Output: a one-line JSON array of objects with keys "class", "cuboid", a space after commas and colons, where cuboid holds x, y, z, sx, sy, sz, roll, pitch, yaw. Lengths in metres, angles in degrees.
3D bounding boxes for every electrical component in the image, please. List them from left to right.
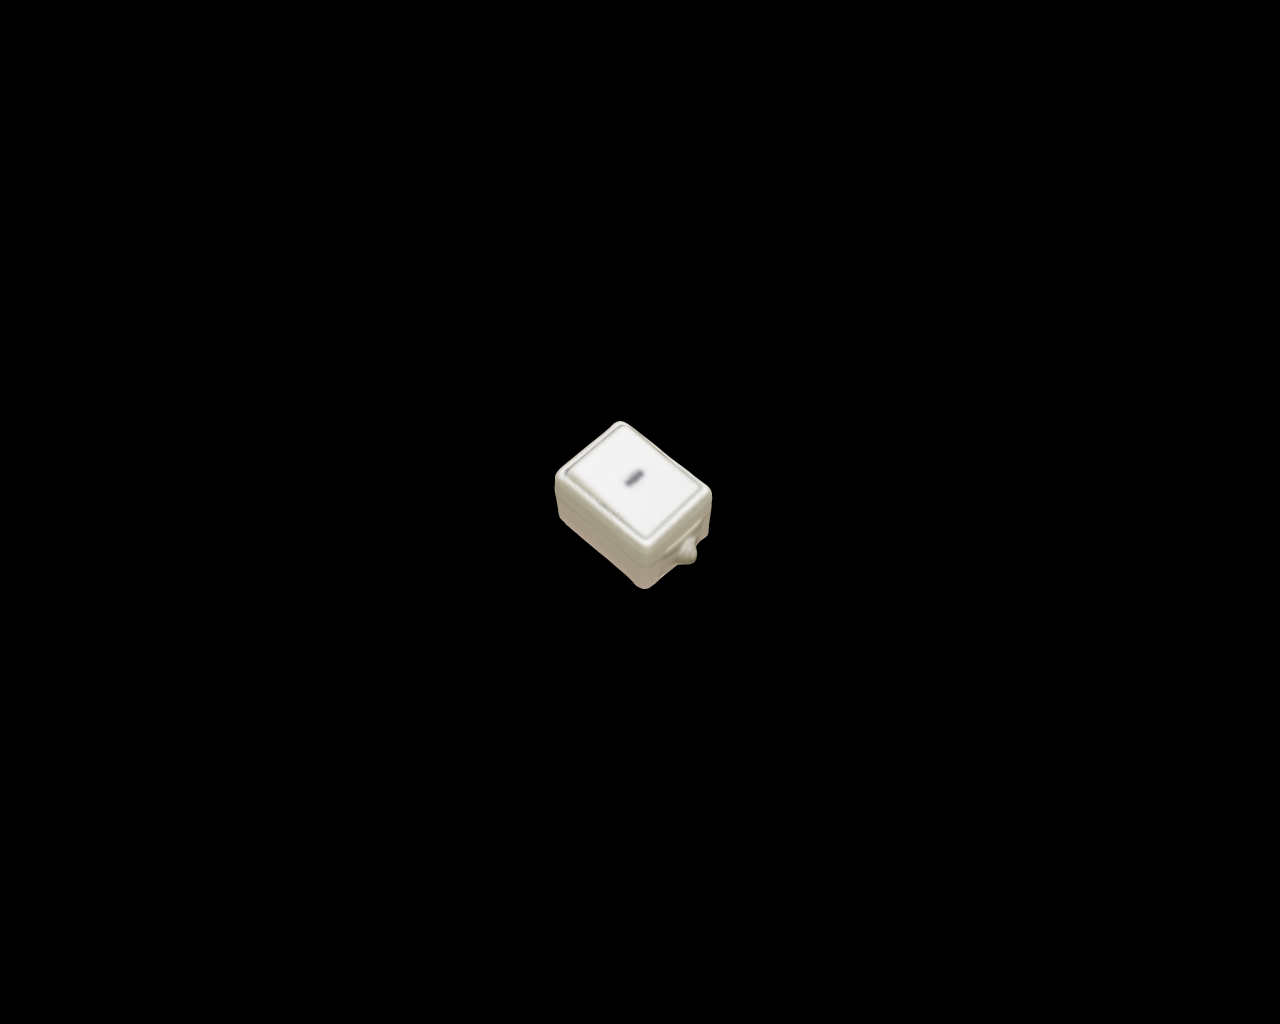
[{"class": "electrical component", "cuboid": [0.001, -0.003, 0.650, 0.096, 0.062, 0.061, 39, -24, 22]}]
